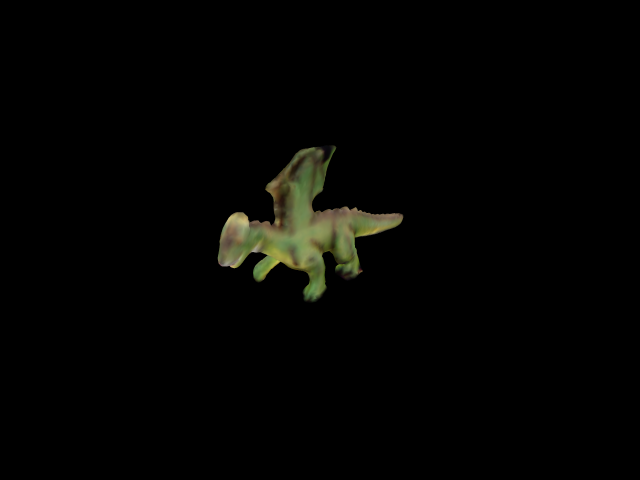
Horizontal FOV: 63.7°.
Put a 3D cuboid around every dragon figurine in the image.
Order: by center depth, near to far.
[{"bbox_3d":[0.003,-0.043,0.850,0.415,0.237,0.123,-31,48,-32],"label":"dragon figurine"}]
